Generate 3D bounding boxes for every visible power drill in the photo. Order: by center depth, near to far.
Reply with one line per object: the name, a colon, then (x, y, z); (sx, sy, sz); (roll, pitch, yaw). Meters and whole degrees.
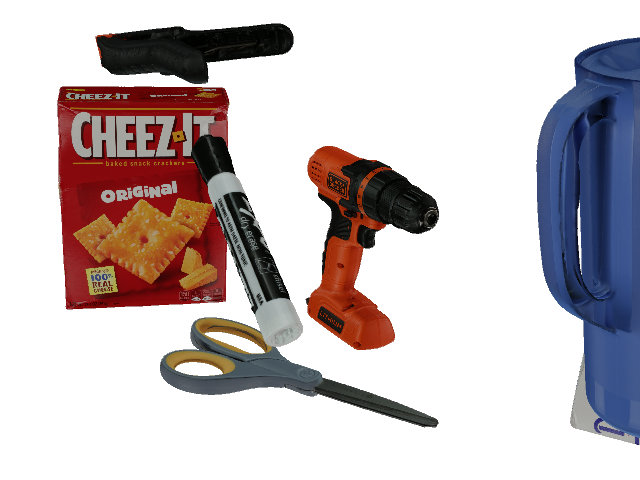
power drill: (0.047, 0.012, 1.079); (0.057, 0.188, 0.185); (-8, 25, -32)

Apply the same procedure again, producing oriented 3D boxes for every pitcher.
pitcher: (0.213, 0.001, 0.658); (0.149, 0.243, 0.144); (3, 22, 16)

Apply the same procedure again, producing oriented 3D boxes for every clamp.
clamp: (-0.109, -0.156, 0.866); (0.172, 0.039, 0.120); (16, 25, 42)

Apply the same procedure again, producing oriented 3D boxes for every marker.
marker: (-0.038, -0.004, 0.517); (0.020, 0.121, 0.020); (-18, -31, -11)

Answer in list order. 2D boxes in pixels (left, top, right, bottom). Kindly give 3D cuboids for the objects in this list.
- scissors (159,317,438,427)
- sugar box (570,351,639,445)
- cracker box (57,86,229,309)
scissors: (-0.028, 0.101, 0.730); (0.202, 0.016, 0.096); (24, 32, 37)
sugar box: (0.317, 0.142, 0.946); (0.176, 0.093, 0.048); (11, 23, 15)
cracker box: (-0.174, -0.041, 1.060); (0.164, 0.214, 0.072); (-1, 21, -10)
